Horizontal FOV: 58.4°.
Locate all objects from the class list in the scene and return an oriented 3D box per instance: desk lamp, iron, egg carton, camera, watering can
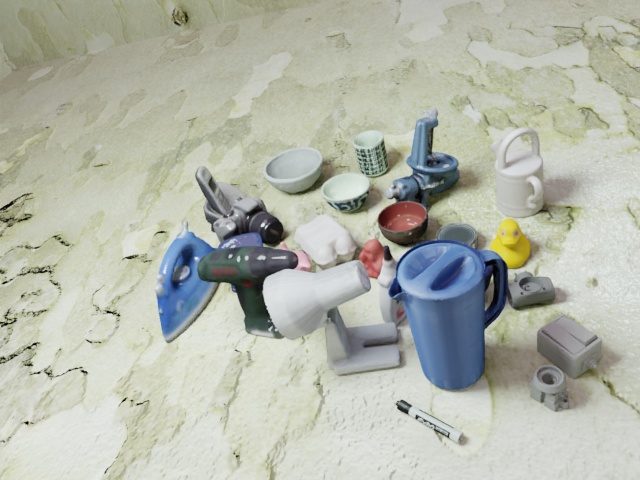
[{"bbox_3d":[0.024,0.131,1.009,0.203,0.214,0.118,-10,38,9],"label":"desk lamp"},{"bbox_3d":[-0.310,0.081,1.256,0.118,0.142,0.258,-4,39,16],"label":"iron"},{"bbox_3d":[0.012,0.005,1.290,0.107,0.069,0.149,-29,39,-16],"label":"egg carton"},{"bbox_3d":[-0.167,-0.038,1.384,0.143,0.101,0.136,-39,43,-26],"label":"camera"},{"bbox_3d":[0.422,-0.156,1.234,0.101,0.194,0.172,-34,41,-21],"label":"watering can"}]

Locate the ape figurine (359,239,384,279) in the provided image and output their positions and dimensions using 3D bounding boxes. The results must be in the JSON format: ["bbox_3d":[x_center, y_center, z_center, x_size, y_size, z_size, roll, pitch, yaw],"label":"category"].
[{"bbox_3d":[0.115,0.035,1.194,0.076,0.092,0.077,-15,38,2],"label":"ape figurine"}]

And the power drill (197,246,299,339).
[{"bbox_3d":[-0.121,0.094,1.114,0.228,0.209,0.076,4,42,25],"label":"power drill"}]

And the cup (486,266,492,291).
[{"bbox_3d":[0.274,0.088,1.066,0.091,0.095,0.118,7,43,28],"label":"cup"}]

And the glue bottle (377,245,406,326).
[{"bbox_3d":[0.135,0.078,1.067,0.037,0.173,0.078,17,49,36],"label":"glue bottle"}]

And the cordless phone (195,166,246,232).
[{"bbox_3d":[-0.256,-0.125,1.458,0.094,0.185,0.147,-9,38,10],"label":"cordless phone"}]

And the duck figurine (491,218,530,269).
[{"bbox_3d":[0.381,-0.006,1.151,0.077,0.086,0.104,-1,40,19],"label":"duck figurine"}]

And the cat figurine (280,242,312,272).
[{"bbox_3d":[-0.055,0.052,1.217,0.067,0.118,0.127,-24,38,-9],"label":"cat figurine"}]

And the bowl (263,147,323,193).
[{"bbox_3d":[-0.065,-0.177,1.541,0.167,0.075,0.167,-10,38,8],"label":"bowl"}]

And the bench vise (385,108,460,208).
[{"bbox_3d":[0.237,-0.172,1.303,0.121,0.220,0.208,14,47,34],"label":"bench vise"}]

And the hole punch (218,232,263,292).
[{"bbox_3d":[-0.166,0.048,1.285,0.108,0.091,0.101,-18,38,-2],"label":"hole punch"}]
